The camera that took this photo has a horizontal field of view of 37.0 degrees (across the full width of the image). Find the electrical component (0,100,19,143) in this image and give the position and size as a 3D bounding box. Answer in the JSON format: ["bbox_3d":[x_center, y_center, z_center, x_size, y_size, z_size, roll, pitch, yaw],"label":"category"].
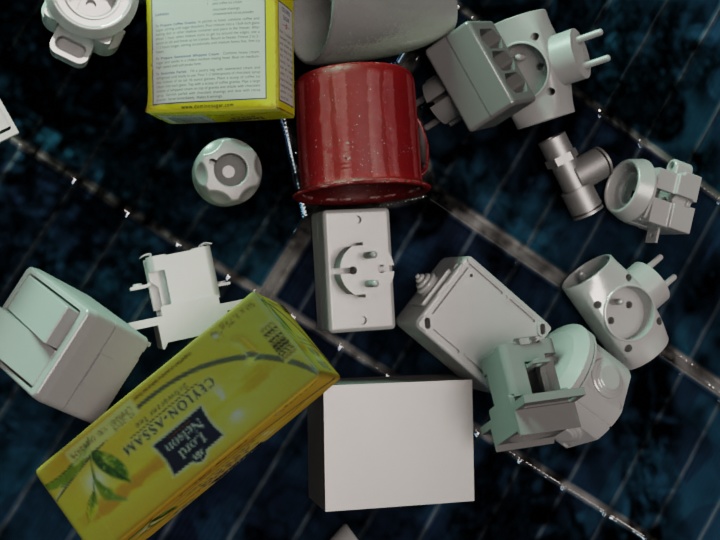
[{"bbox_3d":[-0.275,-0.118,0.658,0.079,0.063,0.121,-30,97,-14],"label":"electrical component"}]

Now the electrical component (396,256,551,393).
[{"bbox_3d":[0.072,0.034,0.753,0.096,0.061,0.061,40,80,-12],"label":"electrical component"}]

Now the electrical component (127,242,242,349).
[{"bbox_3d":[-0.116,0.017,0.712,0.081,0.042,0.063,-11,91,-16],"label":"electrical component"}]

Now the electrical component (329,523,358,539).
[{"bbox_3d":[-0.023,0.211,0.736,0.065,0.044,0.044,-36,98,-8],"label":"electrical component"}]

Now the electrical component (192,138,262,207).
[{"bbox_3d":[-0.090,-0.063,0.709,0.043,0.062,0.043,0,89,-15],"label":"electrical component"}]

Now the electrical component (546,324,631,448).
[{"bbox_3d":[0.148,0.083,0.765,0.051,0.080,0.080,37,80,-17],"label":"electrical component"}]

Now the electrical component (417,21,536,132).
[{"bbox_3d":[0.070,-0.127,0.757,0.077,0.047,0.065,-31,86,30],"label":"electrical component"}]

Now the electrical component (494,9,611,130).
[{"bbox_3d":[0.139,-0.149,0.770,0.044,0.079,0.077,-24,98,-59],"label":"electrical component"}]

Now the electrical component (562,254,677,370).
[{"bbox_3d":[0.202,0.020,0.799,0.079,0.044,0.077,-39,99,-13],"label":"electrical component"}]

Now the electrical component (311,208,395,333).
[{"bbox_3d":[0.000,0.000,0.726,0.047,0.076,0.083,-3,90,-16],"label":"electrical component"}]

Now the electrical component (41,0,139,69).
[{"bbox_3d":[-0.173,-0.173,0.691,0.058,0.057,0.078,25,83,-14],"label":"electrical component"}]

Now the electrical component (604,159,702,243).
[{"bbox_3d":[0.217,-0.055,0.804,0.055,0.048,0.066,16,85,-22],"label":"electrical component"}]

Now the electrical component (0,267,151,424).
[{"bbox_3d":[-0.189,0.042,0.665,0.061,0.096,0.061,37,83,-47],"label":"electrical component"}]

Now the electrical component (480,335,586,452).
[{"bbox_3d":[0.108,0.079,0.695,0.042,0.081,0.063,-5,69,-16],"label":"electrical component"}]
